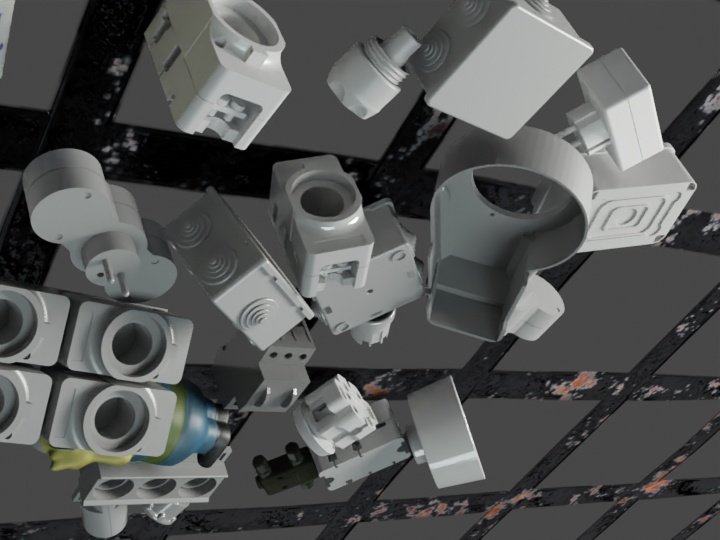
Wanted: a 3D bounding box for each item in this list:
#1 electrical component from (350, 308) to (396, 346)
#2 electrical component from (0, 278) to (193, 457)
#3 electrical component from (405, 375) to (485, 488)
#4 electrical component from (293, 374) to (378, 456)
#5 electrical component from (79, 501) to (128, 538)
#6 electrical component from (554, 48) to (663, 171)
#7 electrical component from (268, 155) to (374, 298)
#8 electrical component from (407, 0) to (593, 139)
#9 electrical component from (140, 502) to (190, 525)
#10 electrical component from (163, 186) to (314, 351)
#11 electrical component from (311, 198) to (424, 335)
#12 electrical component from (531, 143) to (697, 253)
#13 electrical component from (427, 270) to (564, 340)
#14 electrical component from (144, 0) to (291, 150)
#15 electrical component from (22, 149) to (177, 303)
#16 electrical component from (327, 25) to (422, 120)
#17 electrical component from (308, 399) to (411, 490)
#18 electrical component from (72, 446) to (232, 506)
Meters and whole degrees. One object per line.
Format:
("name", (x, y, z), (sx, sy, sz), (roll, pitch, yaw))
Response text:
("electrical component", (0.010, 0.040, 0.930), (0.040, 0.040, 0.046), (-15, 150, -13))
("electrical component", (-0.219, 0.068, 0.757), (0.186, 0.060, 0.105), (13, 89, -36))
("electrical component", (0.080, 0.166, 1.078), (0.060, 0.108, 0.108), (-19, 145, 3))
("electrical component", (-0.026, 0.140, 1.024), (0.057, 0.058, 0.078), (-34, 144, 9))
("electrical component", (-0.241, 0.212, 1.004), (0.043, 0.043, 0.081), (-11, 143, -17))
("electrical component", (0.183, -0.113, 0.822), (0.076, 0.047, 0.083), (-28, 145, 6))
("electrical component", (-0.029, -0.035, 0.765), (0.050, 0.089, 0.055), (-11, 143, -18))
("electrical component", (0.093, -0.145, 0.726), (0.100, 0.048, 0.099), (15, 129, -42))
("electrical component", (-0.180, 0.212, 1.040), (0.062, 0.048, 0.048), (-41, 142, 11))
("electrical component", (-0.088, 0.001, 0.772), (0.048, 0.099, 0.099), (-38, 144, -2))
("electrical component", (0.000, 0.000, 0.861), (0.100, 0.048, 0.099), (-24, 147, -1))
("electrical component", (0.208, -0.063, 0.893), (0.113, 0.057, 0.078), (-7, 141, -23))
("electrical component", (0.132, 0.017, 0.958), (0.138, 0.052, 0.073), (10, 133, -38))
("electrical component", (-0.081, -0.124, 0.619), (0.050, 0.089, 0.055), (14, 130, -41))
("electrical component", (-0.169, -0.015, 0.724), (0.052, 0.073, 0.138), (-28, 145, 6))
("electrical component", (0.012, -0.132, 0.702), (0.062, 0.043, 0.043), (-41, 142, 19))
("electrical component", (-0.004, 0.171, 1.077), (0.089, 0.055, 0.050), (-23, 145, 0))
("electrical component", (-0.189, 0.171, 0.964), (0.121, 0.063, 0.078), (7, 134, -36))
